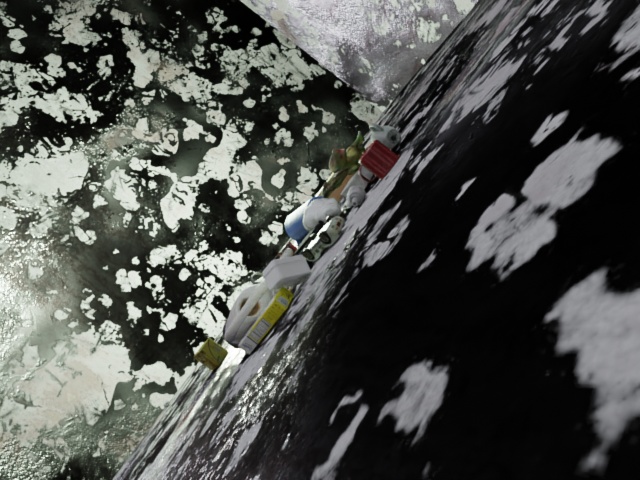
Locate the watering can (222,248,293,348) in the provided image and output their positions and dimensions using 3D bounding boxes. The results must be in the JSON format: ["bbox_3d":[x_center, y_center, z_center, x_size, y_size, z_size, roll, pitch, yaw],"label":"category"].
[{"bbox_3d":[-0.188,0.185,1.546,0.355,0.104,0.219,-54,-4,-46],"label":"watering can"}]

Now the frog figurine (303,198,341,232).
[{"bbox_3d":[0.005,-0.086,1.703,0.138,0.123,0.158,-34,-9,-6],"label":"frog figurine"}]

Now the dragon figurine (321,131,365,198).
[{"bbox_3d":[0.088,-0.237,1.784,0.244,0.123,0.405,-42,-14,-7],"label":"dragon figurine"}]
